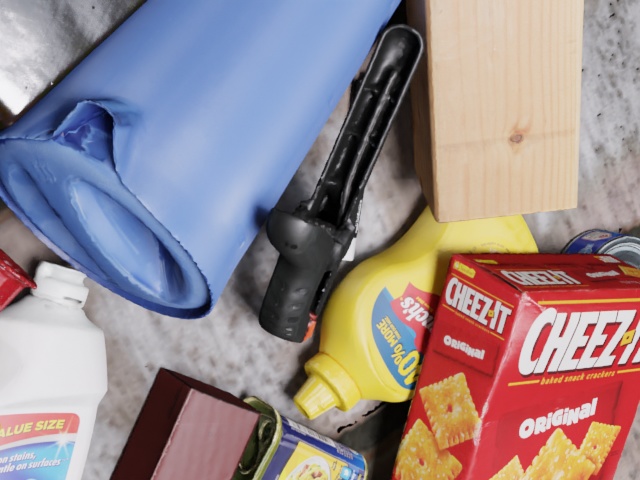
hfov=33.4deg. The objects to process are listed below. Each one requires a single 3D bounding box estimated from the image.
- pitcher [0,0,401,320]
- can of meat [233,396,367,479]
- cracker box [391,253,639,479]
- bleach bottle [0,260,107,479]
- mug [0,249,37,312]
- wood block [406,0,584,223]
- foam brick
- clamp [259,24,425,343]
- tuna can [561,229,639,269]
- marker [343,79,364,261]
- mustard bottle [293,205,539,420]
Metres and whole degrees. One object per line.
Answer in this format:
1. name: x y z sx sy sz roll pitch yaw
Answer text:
1. pitcher: -0.052 -0.083 0.572 0.145 0.149 0.242 49 60 -28
2. can of meat: -0.028 0.162 0.670 0.083 0.058 0.102 31 83 -31
3. cracker box: 0.137 0.119 0.706 0.163 0.072 0.214 1 111 -39
4. bleach bottle: -0.183 0.132 0.579 0.102 0.068 0.251 18 86 -29
5. mug: -0.206 0.019 0.524 0.093 0.117 0.081 39 81 15
6. wood block: 0.101 -0.124 0.634 0.091 0.090 0.206 -6 119 -1
7. foam brick: -0.080 0.125 0.638 0.051 0.053 0.078 27 85 -29
8. clamp: -0.004 0.001 0.593 0.036 0.210 0.164 26 45 7
9. tuna can: 0.215 0.036 0.796 0.086 0.034 0.086 -4 99 -28
10. marker: 0.023 -0.047 0.688 0.020 0.020 0.121 8 93 -29
11. mustard bottle: 0.058 0.048 0.699 0.191 0.058 0.096 -39 120 -18
